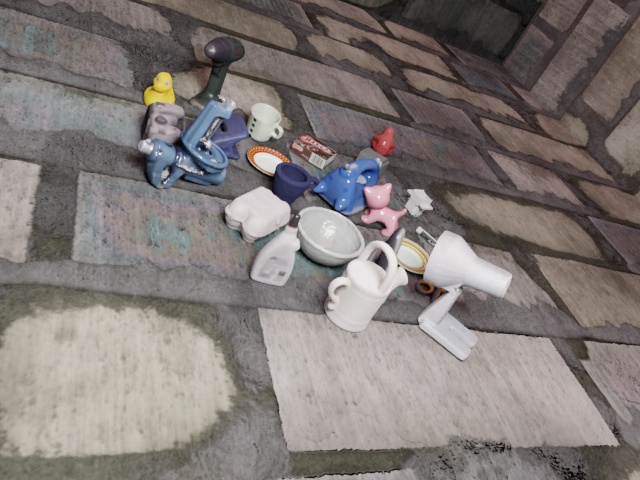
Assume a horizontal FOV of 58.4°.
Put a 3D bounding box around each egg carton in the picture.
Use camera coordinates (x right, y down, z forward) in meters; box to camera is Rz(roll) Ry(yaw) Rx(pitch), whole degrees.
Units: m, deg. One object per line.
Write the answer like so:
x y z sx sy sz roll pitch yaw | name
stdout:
-0.134 -0.056 1.259 0.107 0.069 0.151 37 34 11 | egg carton

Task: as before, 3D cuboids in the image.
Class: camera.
-0.337 -0.256 1.337 0.137 0.100 0.143 8 39 -29 | camera

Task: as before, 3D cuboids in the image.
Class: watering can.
0.097 0.082 1.141 0.100 0.194 0.173 43 36 19 | watering can

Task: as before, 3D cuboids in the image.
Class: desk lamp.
0.299 0.112 1.237 0.203 0.213 0.118 38 35 13 | desk lamp

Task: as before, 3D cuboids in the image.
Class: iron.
0.102 -0.162 1.510 0.118 0.141 0.259 42 35 17 | iron

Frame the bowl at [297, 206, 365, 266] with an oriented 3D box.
0.012 0.005 1.285 0.168 0.074 0.167 20 35 -14 | bowl

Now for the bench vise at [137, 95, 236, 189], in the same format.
-0.267 -0.203 1.214 0.121 0.219 0.208 44 36 20 | bench vise

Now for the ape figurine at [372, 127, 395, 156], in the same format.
0.211 -0.322 1.845 0.078 0.092 0.076 31 34 2 | ape figurine

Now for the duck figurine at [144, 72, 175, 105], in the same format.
-0.406 -0.392 1.477 0.077 0.086 0.104 26 34 -6 | duck figurine

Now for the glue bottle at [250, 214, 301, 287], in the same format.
-0.074 0.016 1.116 0.078 0.173 0.037 16 36 -19 | glue bottle

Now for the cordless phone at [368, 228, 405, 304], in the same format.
0.150 0.038 1.247 0.094 0.185 0.148 31 34 3 | cordless phone

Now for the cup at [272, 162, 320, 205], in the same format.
-0.067 -0.124 1.375 0.118 0.095 0.091 8 40 -30 | cup

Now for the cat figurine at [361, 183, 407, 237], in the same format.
0.163 -0.089 1.482 0.128 0.117 0.067 32 34 3 | cat figurine

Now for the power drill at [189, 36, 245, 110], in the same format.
-0.278 -0.452 1.541 0.075 0.208 0.230 28 34 -2 | power drill

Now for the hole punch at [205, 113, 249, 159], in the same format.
-0.241 -0.264 1.430 0.101 0.091 0.108 4 41 -33 | hole punch
